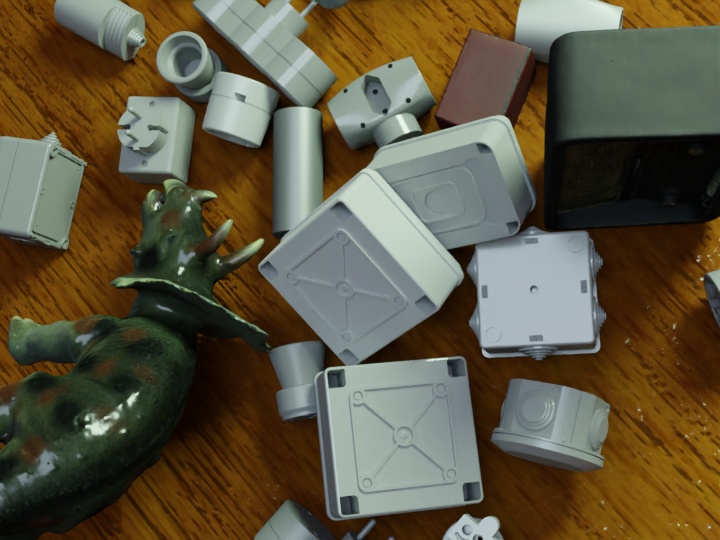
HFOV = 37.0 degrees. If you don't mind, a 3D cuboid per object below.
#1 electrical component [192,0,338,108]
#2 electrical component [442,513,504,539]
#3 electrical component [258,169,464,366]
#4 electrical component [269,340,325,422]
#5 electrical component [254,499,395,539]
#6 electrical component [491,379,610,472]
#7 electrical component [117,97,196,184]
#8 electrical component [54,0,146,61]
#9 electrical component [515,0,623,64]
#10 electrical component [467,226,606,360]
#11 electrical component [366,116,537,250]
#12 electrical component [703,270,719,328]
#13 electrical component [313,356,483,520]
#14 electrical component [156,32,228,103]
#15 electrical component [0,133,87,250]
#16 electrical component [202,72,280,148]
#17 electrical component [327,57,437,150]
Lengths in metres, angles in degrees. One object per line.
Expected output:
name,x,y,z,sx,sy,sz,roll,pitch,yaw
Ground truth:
electrical component,-0.067,-0.201,0.886,0.138,0.052,0.073,44,93,16
electrical component,0.080,0.204,0.776,0.048,0.055,0.066,39,91,17
electrical component,0.000,0.000,0.792,0.108,0.056,0.109,48,130,-6
electrical component,-0.045,0.086,0.833,0.045,0.045,0.055,-13,78,11
electrical component,-0.006,0.219,0.796,0.138,0.052,0.073,41,91,17
electrical component,0.137,0.112,0.767,0.080,0.080,0.051,12,78,15
electrical component,-0.174,-0.111,0.884,0.047,0.077,0.065,3,81,14
electrical component,-0.219,-0.214,0.930,0.081,0.043,0.043,31,88,16
electrical component,0.165,-0.202,0.835,0.077,0.043,0.079,9,82,15
electrical component,0.131,0.018,0.801,0.100,0.048,0.099,-4,79,13
electrical component,0.066,-0.062,0.799,0.113,0.057,0.078,-12,113,29
electrical component,0.277,0.021,0.762,0.047,0.055,0.055,-20,76,6
electrical component,0.027,0.122,0.785,0.109,0.056,0.108,-4,78,-11
electrical component,-0.139,-0.168,0.896,0.045,0.055,0.045,-2,80,13
electrical component,-0.279,-0.071,0.910,0.061,0.062,0.096,9,82,15
electrical component,-0.099,-0.130,0.881,0.055,0.055,0.047,17,88,16
electrical component,0.025,-0.117,0.853,0.077,0.043,0.079,-28,75,7
